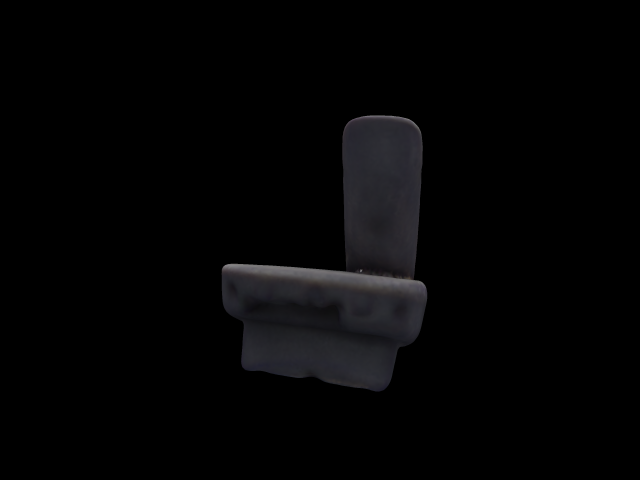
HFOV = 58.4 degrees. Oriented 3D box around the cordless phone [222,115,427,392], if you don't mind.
[{"bbox_3d":[0.004,0.001,0.400,0.147,0.185,0.094,3,26,7],"label":"cordless phone"}]
